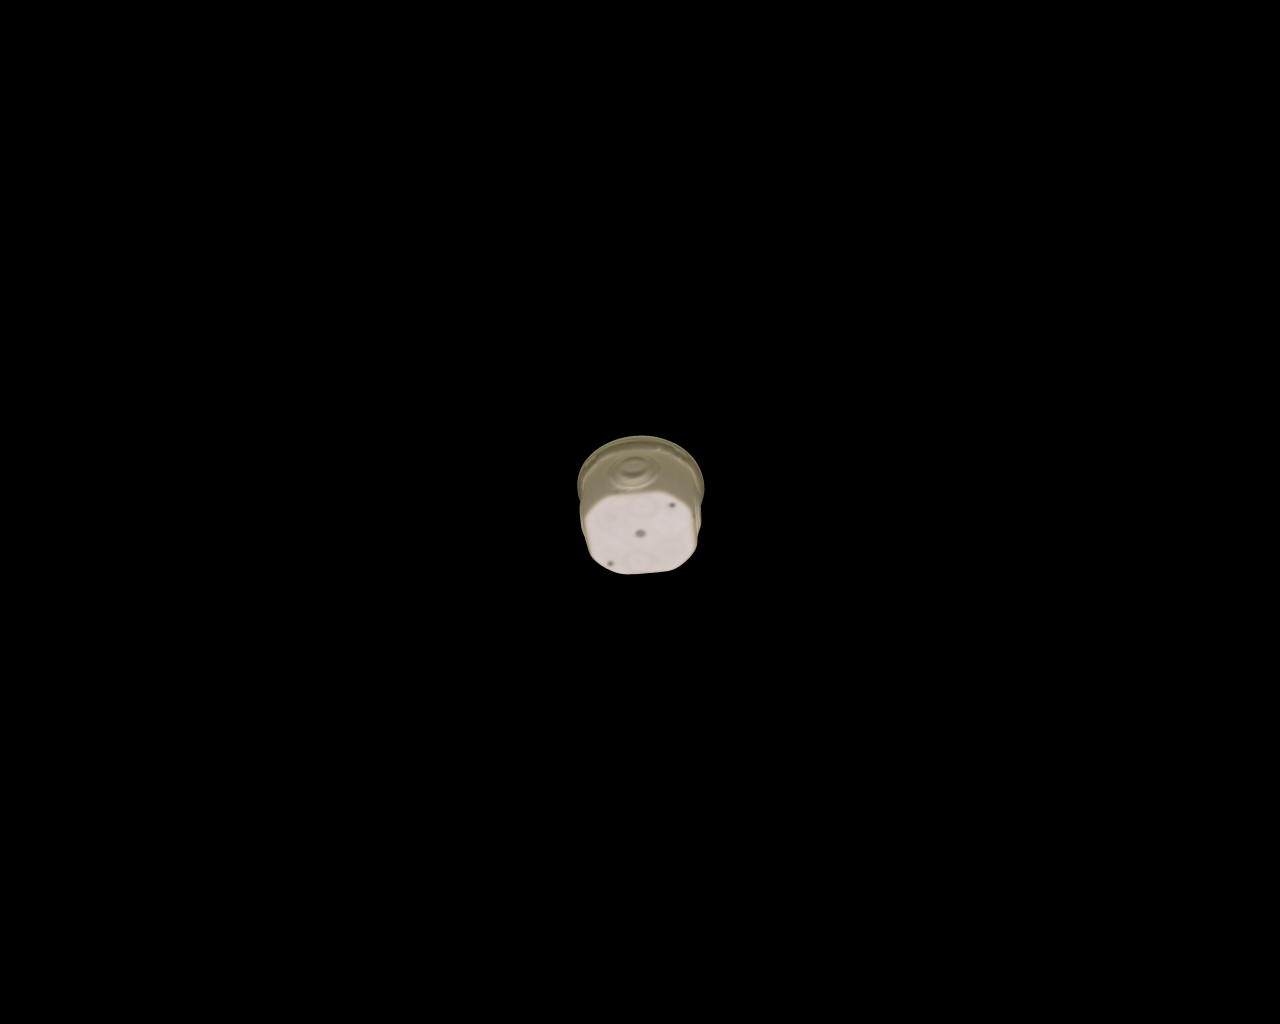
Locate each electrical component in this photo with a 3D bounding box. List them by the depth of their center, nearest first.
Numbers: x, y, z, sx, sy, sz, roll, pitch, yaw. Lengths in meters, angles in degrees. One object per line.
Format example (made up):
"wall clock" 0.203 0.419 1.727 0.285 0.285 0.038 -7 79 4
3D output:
"electrical component" 0.001 -0.003 0.650 0.080 0.080 0.051 0 40 0
